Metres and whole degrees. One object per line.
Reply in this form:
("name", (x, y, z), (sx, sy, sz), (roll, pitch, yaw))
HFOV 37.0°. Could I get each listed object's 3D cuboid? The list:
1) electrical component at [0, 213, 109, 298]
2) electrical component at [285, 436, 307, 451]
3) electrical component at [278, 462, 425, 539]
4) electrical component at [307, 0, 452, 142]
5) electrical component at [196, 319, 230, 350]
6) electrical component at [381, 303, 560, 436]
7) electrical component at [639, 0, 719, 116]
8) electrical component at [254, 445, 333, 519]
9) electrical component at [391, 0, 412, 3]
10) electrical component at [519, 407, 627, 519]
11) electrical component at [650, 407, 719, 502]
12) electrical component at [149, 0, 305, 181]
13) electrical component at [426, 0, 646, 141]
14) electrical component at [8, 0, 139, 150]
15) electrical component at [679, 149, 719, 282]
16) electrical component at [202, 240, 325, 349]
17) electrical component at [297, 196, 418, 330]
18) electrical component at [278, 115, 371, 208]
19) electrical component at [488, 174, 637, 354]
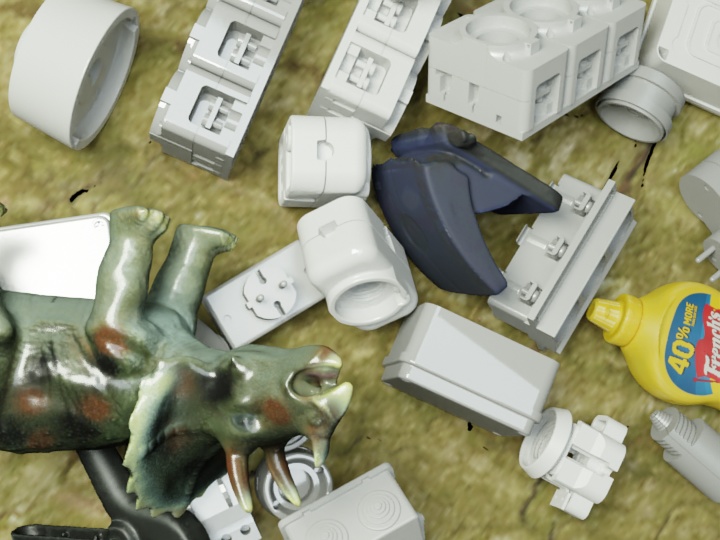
("electrical component", (-0.221, 0.022, 0.759), (0.109, 0.056, 0.108), (-9, 86, -11))
("electrical component", (-0.061, 0.103, 0.784), (0.055, 0.047, 0.055), (1, 84, -10))
("electrical component", (-0.001, 0.194, 0.759), (0.100, 0.099, 0.048), (-27, 52, -11))
("electrical component", (0.022, -0.178, 0.805), (0.062, 0.089, 0.150), (24, 81, -7))
("electrical component", (-0.130, 0.080, 0.770), (0.077, 0.044, 0.079), (46, 117, 29))
("electrical component", (0.079, 0.076, 0.796), (0.113, 0.078, 0.057), (25, 78, -7))
("electrical component", (0.284, -0.175, 0.867), (0.113, 0.057, 0.078), (22, 81, -7))
("electrical component", (-0.047, 0.156, 0.781), (0.055, 0.047, 0.055), (1, 84, -10))
("electrical component", (0.055, -0.229, 0.744), (0.077, 0.047, 0.065), (-12, 86, -11))
("electrical component", (0.158, 0.140, 0.813), (0.057, 0.058, 0.078), (29, 80, -9))
("electrical component", (0.259, 0.138, 0.838), (0.081, 0.043, 0.043), (41, 79, -4))
("electrical component", (-0.094, -0.152, 0.782), (0.062, 0.089, 0.150), (23, 81, -7))
("electrical component", (0.130, -0.164, 0.789), (0.089, 0.061, 0.150), (29, 46, 34))
("electrical component", (-0.206, -0.146, 0.756), (0.060, 0.108, 0.108), (24, 81, -1))
("electrical component", (0.300, -0.020, 0.856), (0.074, 0.052, 0.138), (-37, 91, -11))
("electrical component", (-0.067, 0.018, 0.777), (0.083, 0.076, 0.047), (-31, 90, -12))
("electrical component", (0.000, 0.000, 0.771), (0.054, 0.095, 0.059), (-25, 52, 14))
("electrical component", (-0.026, -0.077, 0.784), (0.059, 0.095, 0.053), (1, 84, -10))
("electrical component", (0.153, -0.007, 0.820), (0.063, 0.078, 0.121), (28, 79, 24))
